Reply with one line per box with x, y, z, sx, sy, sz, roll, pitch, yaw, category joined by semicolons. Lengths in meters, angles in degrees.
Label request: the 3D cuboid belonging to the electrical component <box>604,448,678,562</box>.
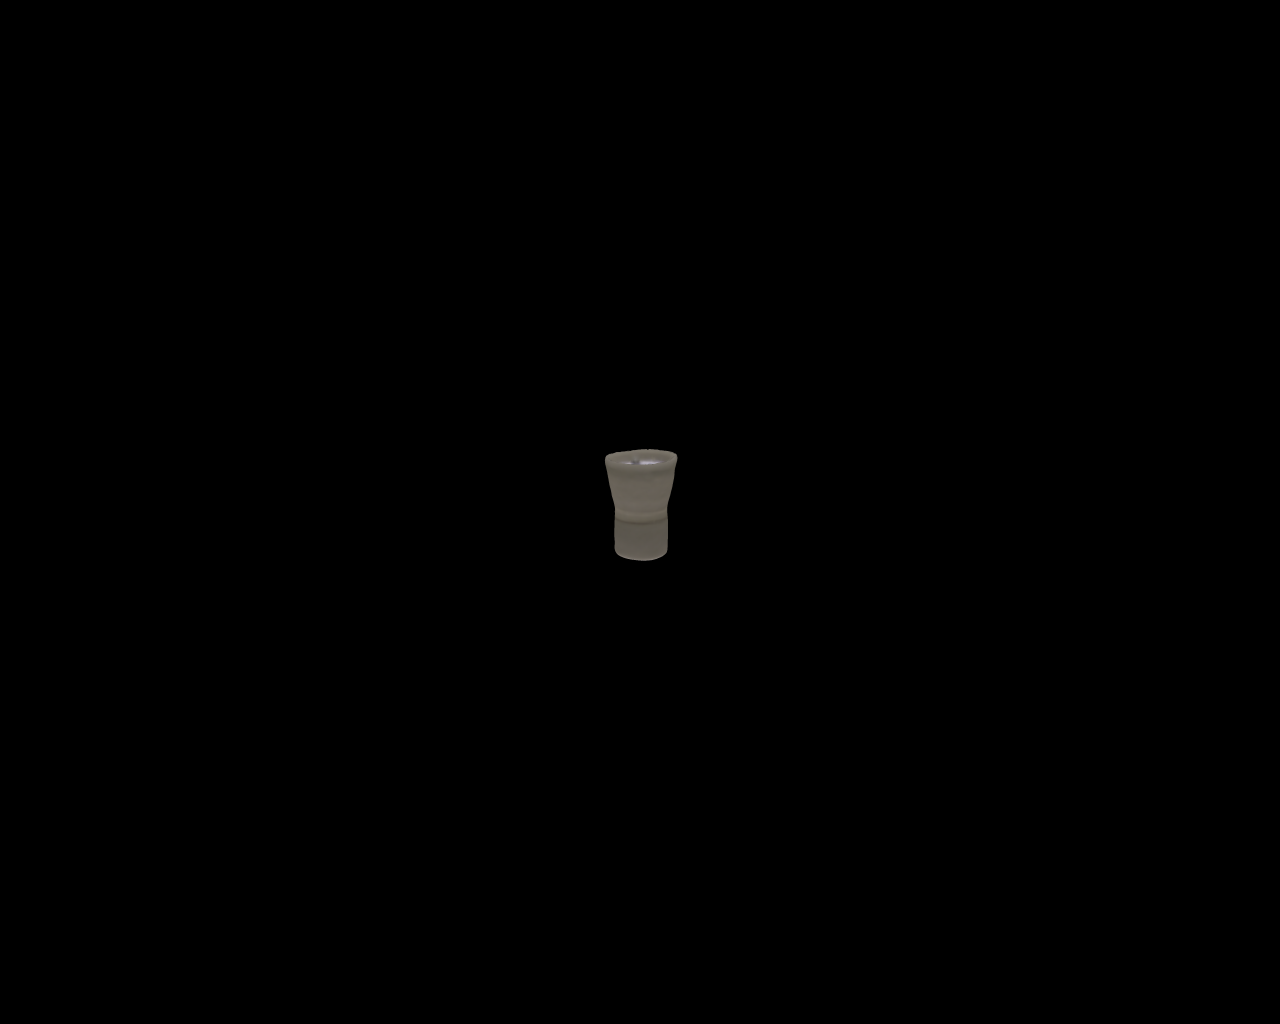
0.001;-0.003;0.650;0.044;0.065;0.044;0;16;0;electrical component
